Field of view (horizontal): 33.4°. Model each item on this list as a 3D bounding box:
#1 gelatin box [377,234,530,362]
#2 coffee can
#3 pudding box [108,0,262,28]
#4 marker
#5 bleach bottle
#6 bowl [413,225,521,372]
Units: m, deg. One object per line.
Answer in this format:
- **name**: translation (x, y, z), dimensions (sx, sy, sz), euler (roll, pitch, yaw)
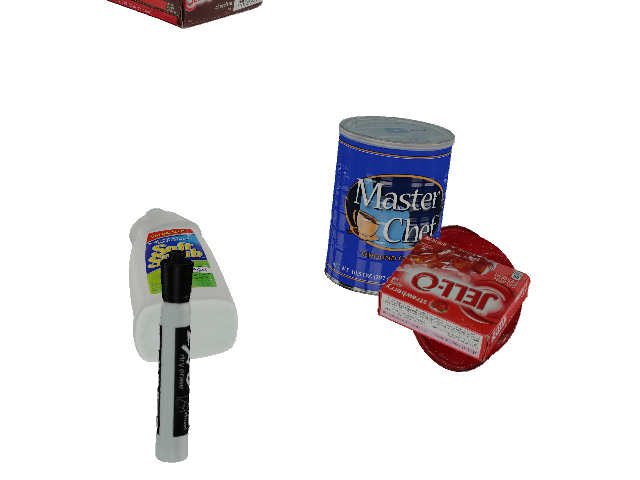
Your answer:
- **gelatin box**: translation (0.097, 0.040, 0.780), dimensions (0.089, 0.030, 0.073), euler (23, 47, 23)
- **coffee can**: translation (0.061, -0.033, 0.961), dimensions (0.103, 0.140, 0.103), euler (5, 18, -2)
- **pudding box**: translation (-0.108, -0.205, 0.840), dimensions (0.090, 0.039, 0.113), euler (25, 30, 23)
- **marker**: translation (-0.083, 0.065, 0.605), dimensions (0.020, 0.121, 0.020), euler (3, 10, -1)
- **bleach bottle**: translation (-0.159, 0.031, 1.103), dimensions (0.102, 0.068, 0.251), euler (-5, 27, -17)
- **bowl**: translation (0.168, 0.061, 1.153), dimensions (0.161, 0.162, 0.055), euler (0, -6, -40)
